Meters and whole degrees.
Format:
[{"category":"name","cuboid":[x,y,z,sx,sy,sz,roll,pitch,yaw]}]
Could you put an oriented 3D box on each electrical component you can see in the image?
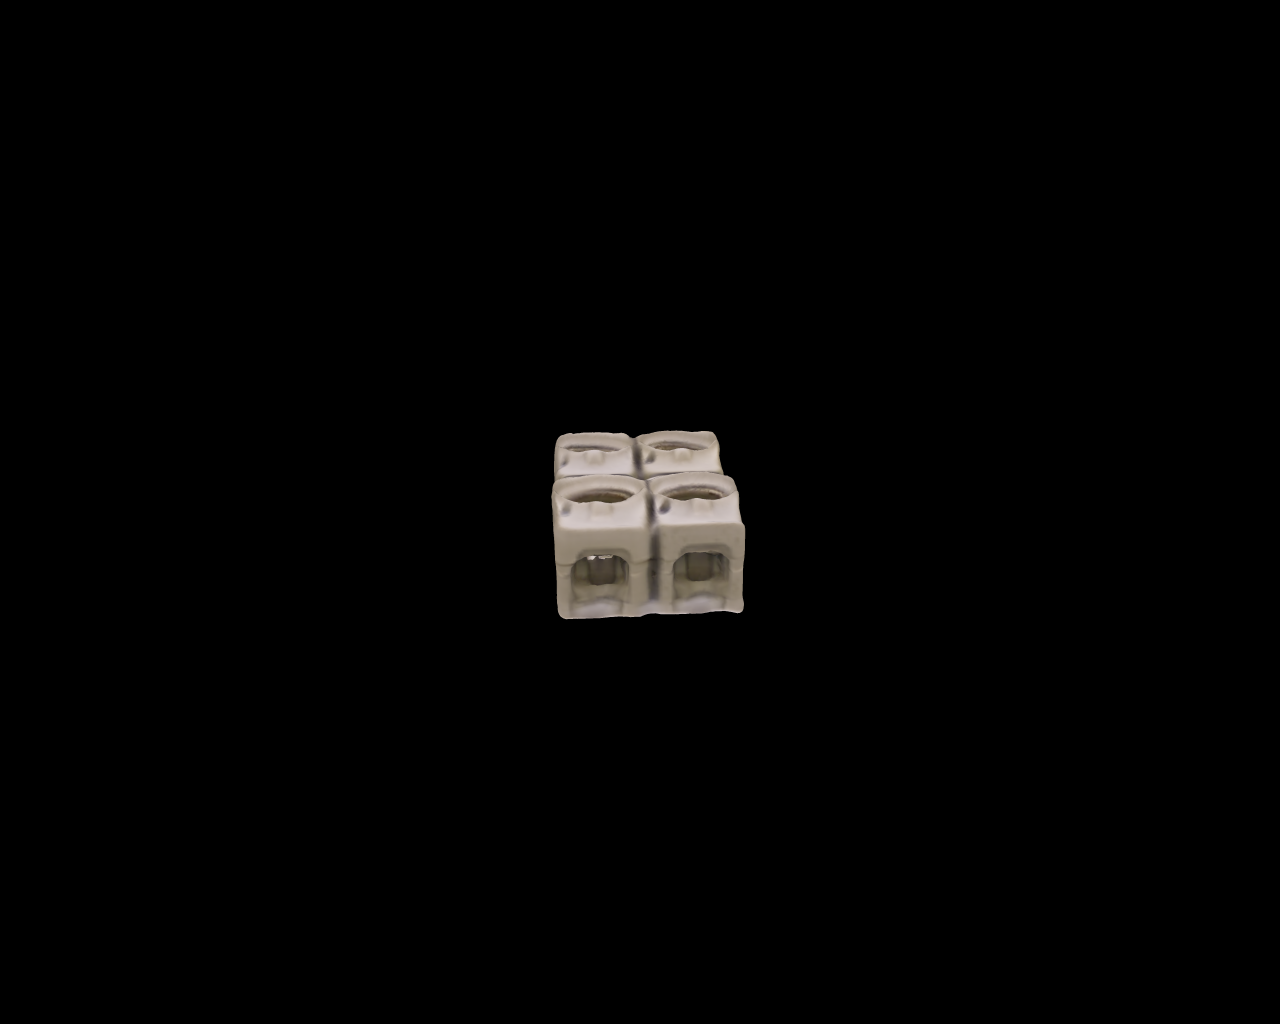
[{"category":"electrical component","cuboid":[0.001,-0.003,0.650,0.105,0.060,0.186,-1,20,-3]}]
